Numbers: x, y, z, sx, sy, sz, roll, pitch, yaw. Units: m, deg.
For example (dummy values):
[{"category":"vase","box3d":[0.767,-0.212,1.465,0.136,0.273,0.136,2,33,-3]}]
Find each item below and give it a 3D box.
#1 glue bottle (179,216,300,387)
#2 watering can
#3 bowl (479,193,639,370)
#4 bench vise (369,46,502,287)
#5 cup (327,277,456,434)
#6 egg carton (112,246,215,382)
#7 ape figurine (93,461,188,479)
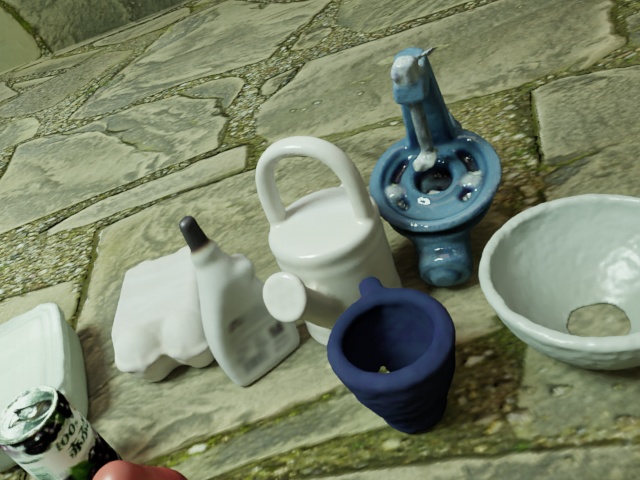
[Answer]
[{"category":"glue bottle","box3d":[-0.077,0.048,0.494,0.078,0.173,0.037,-35,38,-18]},{"category":"watering can","box3d":[0.007,0.002,0.493,0.101,0.194,0.172,-15,36,9]},{"category":"bowl","box3d":[0.212,0.041,0.441,0.167,0.075,0.167,-14,37,11]},{"category":"bench vise","box3d":[0.094,-0.092,0.548,0.121,0.220,0.207,-19,36,4]},{"category":"cup","box3d":[0.058,0.091,0.437,0.091,0.095,0.117,-21,36,1]},{"category":"egg carton","box3d":[-0.151,0.072,0.590,0.107,0.069,0.150,-19,36,3]},{"category":"ape figurine","box3d":[-0.132,0.190,0.408,0.077,0.092,0.076,20,52,42]}]
